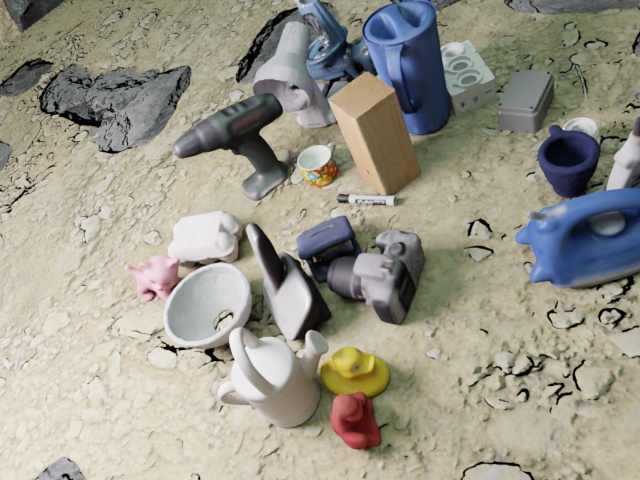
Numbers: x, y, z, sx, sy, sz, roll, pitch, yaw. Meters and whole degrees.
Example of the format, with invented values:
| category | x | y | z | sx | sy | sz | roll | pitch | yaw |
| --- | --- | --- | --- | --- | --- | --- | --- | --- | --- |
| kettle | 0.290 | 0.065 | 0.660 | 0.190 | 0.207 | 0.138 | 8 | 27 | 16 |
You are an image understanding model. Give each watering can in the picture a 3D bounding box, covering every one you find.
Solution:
| category | x | y | z | sx | sy | sz | roll | pitch | yaw |
| --- | --- | --- | --- | --- | --- | --- | --- | --- | --- |
| watering can | -0.071 | 0.188 | 0.837 | 0.173 | 0.195 | 0.100 | -42 | 49 | -11 |

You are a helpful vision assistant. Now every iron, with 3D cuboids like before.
| category | x | y | z | sx | sy | sz | roll | pitch | yaw |
| --- | --- | --- | --- | --- | --- | --- | --- | --- | --- |
| iron | 0.417 | -0.027 | 0.821 | 0.258 | 0.142 | 0.118 | -17 | 49 | 12 |

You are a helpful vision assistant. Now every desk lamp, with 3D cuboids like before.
| category | x | y | z | sx | sy | sz | roll | pitch | yaw |
| --- | --- | --- | --- | --- | --- | --- | --- | --- | --- |
| desk lamp | -0.040 | -0.338 | 1.223 | 0.117 | 0.214 | 0.203 | 3 | 56 | 27 |

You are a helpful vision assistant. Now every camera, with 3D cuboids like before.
| category | x | y | z | sx | sy | sz | roll | pitch | yaw |
| --- | --- | --- | --- | --- | --- | --- | --- | --- | --- |
| camera | 0.086 | 0.048 | 0.940 | 0.136 | 0.101 | 0.143 | 8 | 58 | 29 |

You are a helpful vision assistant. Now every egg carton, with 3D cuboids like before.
| category | x | y | z | sx | sy | sz | roll | pitch | yaw |
| --- | --- | --- | --- | --- | --- | --- | --- | --- | --- |
| egg carton | -0.227 | 0.000 | 1.139 | 0.150 | 0.070 | 0.107 | -10 | 51 | 17 |

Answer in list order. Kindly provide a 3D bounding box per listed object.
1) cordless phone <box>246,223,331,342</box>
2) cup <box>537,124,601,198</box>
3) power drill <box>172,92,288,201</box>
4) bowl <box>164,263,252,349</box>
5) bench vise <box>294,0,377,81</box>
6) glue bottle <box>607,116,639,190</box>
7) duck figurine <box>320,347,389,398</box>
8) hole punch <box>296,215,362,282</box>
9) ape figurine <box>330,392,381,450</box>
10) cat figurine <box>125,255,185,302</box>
| category | x | y | z | sx | sy | sz | roll | pitch | yaw |
| --- | --- | --- | --- | --- | --- | --- | --- | --- | --- |
| cordless phone | -0.067 | 0.066 | 0.937 | 0.094 | 0.185 | 0.147 | -35 | 48 | -4 |
| cup | 0.401 | -0.124 | 0.936 | 0.091 | 0.095 | 0.117 | -18 | 49 | 11 |
| power drill | -0.157 | -0.181 | 1.156 | 0.230 | 0.209 | 0.075 | -41 | 49 | -9 |
| bowl | -0.187 | 0.128 | 1.017 | 0.167 | 0.075 | 0.167 | -12 | 50 | 15 |
| bench vise | 0.041 | -0.457 | 1.275 | 0.207 | 0.220 | 0.121 | -8 | 51 | 18 |
| glue bottle | 0.466 | -0.116 | 0.848 | 0.078 | 0.174 | 0.037 | -32 | 48 | -2 |
| duck figurine | 0.045 | 0.190 | 0.857 | 0.104 | 0.086 | 0.077 | -3 | 53 | 22 |
| hole punch | 0.009 | 0.004 | 1.015 | 0.108 | 0.091 | 0.101 | -26 | 48 | 4 |
| ape figurine | 0.045 | 0.247 | 0.808 | 0.075 | 0.092 | 0.078 | 10 | 59 | 30 |
| cat figurine | -0.314 | 0.066 | 1.094 | 0.127 | 0.118 | 0.067 | 3 | 56 | 26 |
